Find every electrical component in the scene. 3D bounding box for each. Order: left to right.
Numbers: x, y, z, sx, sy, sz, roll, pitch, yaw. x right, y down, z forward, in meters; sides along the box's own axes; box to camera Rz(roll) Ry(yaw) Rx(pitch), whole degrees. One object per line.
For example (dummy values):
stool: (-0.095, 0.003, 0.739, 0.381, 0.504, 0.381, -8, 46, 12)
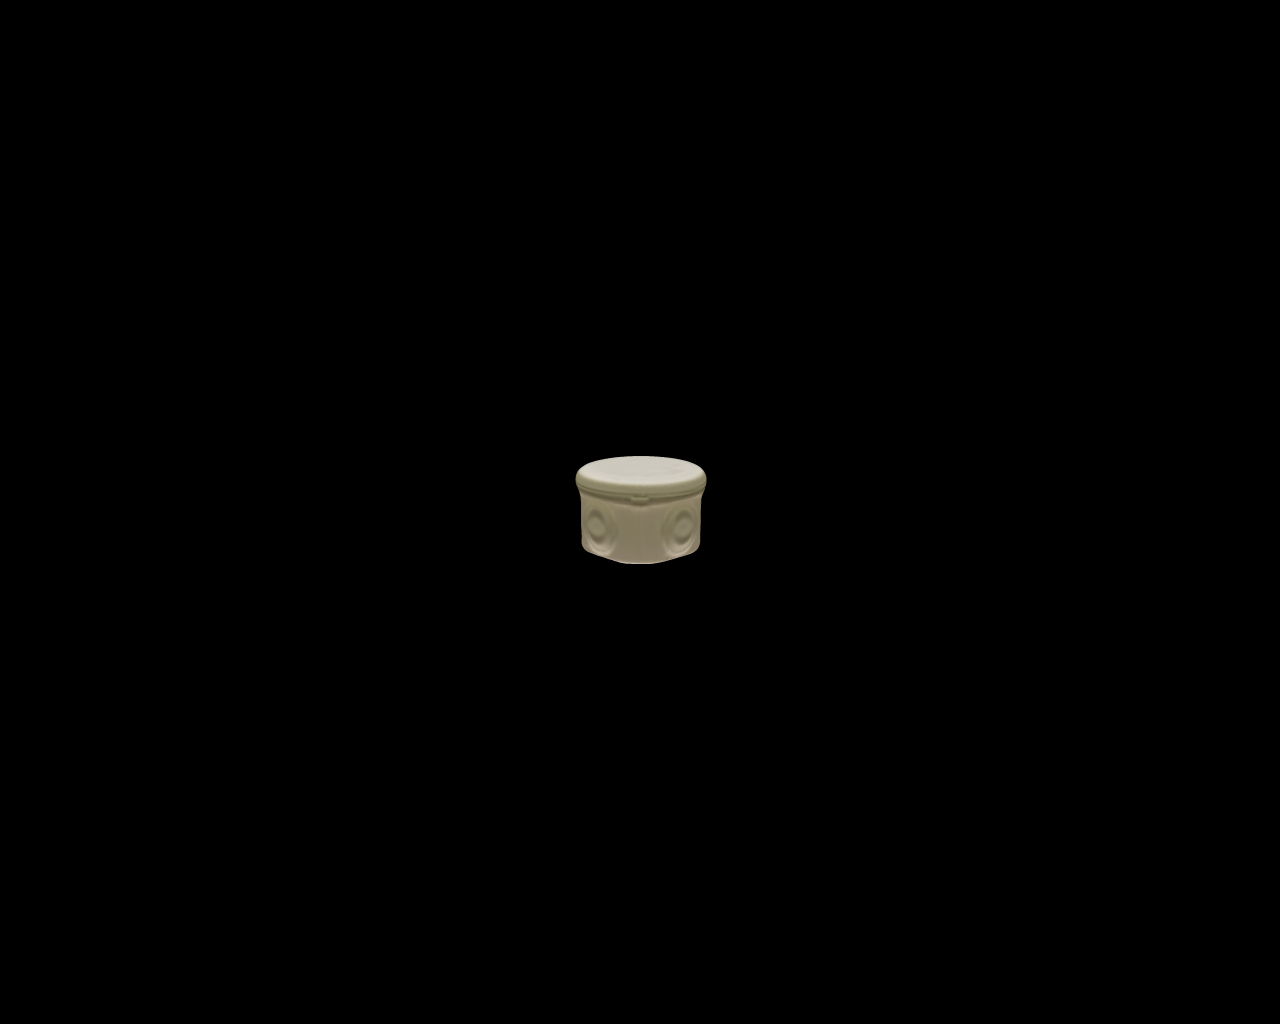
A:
electrical component: (0.001, -0.003, 0.650, 0.080, 0.051, 0.080, 0, 15, 0)
